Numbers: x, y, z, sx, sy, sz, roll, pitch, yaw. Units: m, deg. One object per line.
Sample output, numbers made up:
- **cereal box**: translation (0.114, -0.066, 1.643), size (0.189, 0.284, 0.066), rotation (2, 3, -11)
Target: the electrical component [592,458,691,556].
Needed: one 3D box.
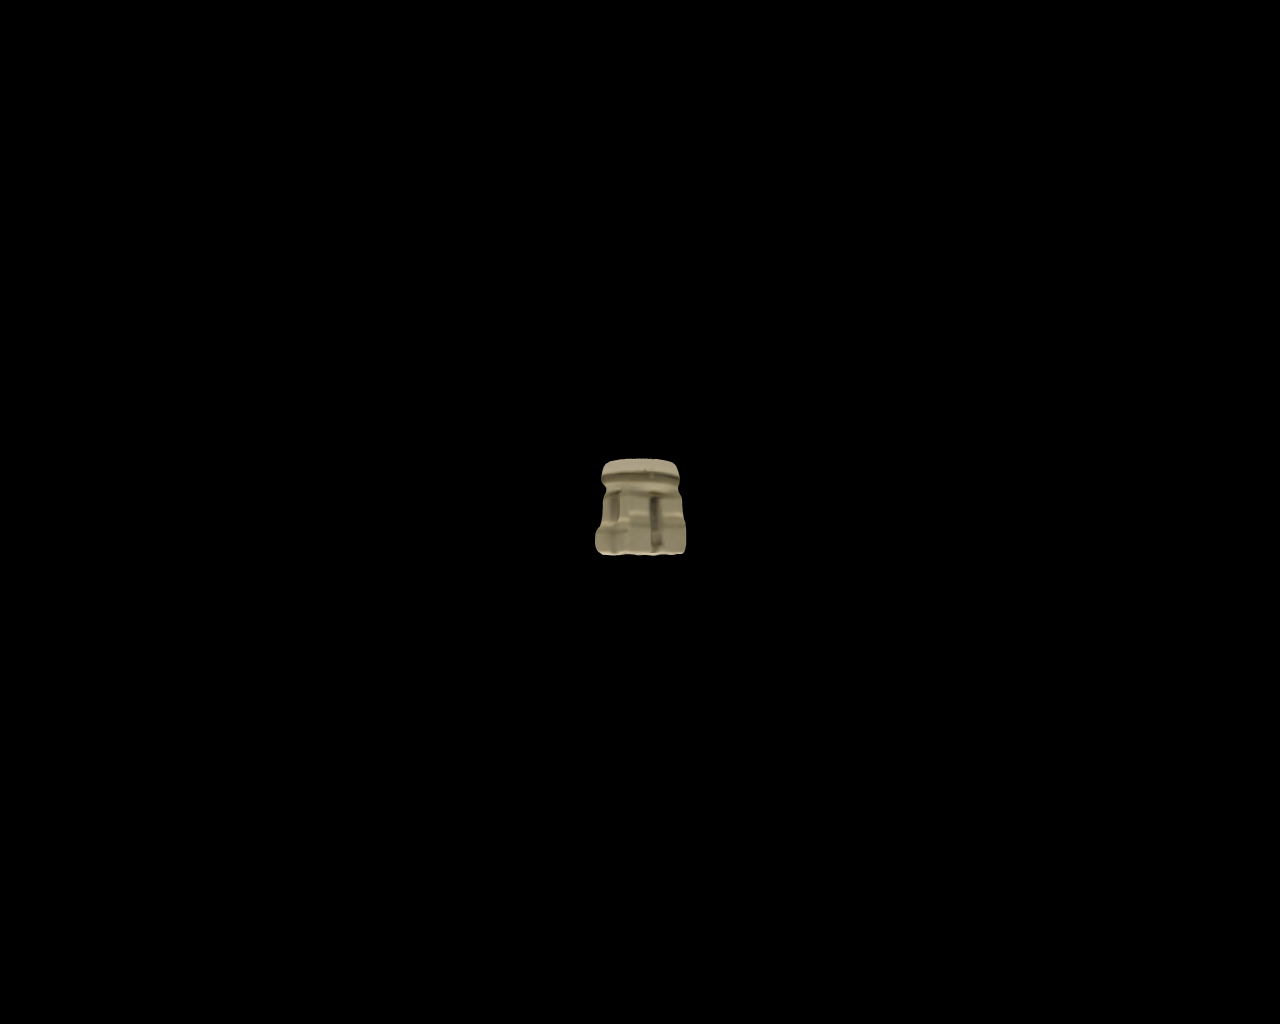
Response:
- **electrical component**: translation (0.001, -0.003, 0.650), size (0.066, 0.055, 0.048), rotation (3, -6, -33)
